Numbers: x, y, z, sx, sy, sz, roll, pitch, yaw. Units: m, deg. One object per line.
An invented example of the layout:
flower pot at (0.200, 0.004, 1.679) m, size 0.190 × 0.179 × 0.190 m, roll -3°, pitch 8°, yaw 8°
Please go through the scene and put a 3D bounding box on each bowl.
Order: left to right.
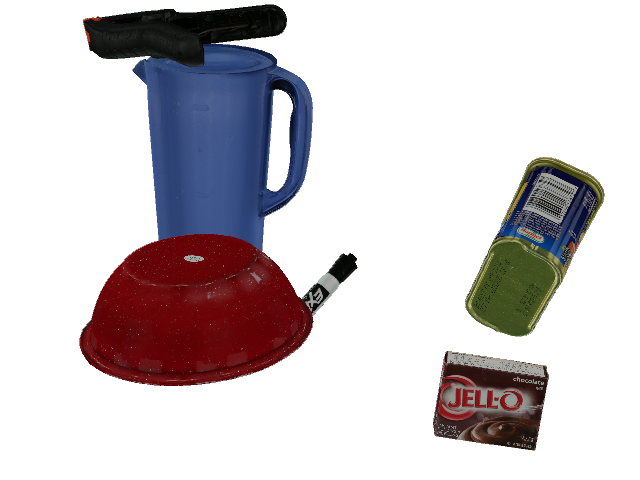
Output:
bowl at (-0.086, 0.037, 0.731) m, size 0.162 × 0.055 × 0.162 m, roll -2°, pitch 22°, yaw 1°

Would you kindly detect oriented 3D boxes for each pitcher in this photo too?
pitcher at (-0.103, -0.075, 1.100) m, size 0.144 × 0.243 × 0.149 m, roll -11°, pitch 26°, yaw -28°

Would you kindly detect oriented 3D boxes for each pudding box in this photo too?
pudding box at (0.184, 0.173, 1.157) m, size 0.113 × 0.090 × 0.039 m, roll 7°, pitch 22°, yaw 4°

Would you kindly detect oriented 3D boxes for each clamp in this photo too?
clamp at (-0.114, -0.167, 0.852) m, size 0.172 × 0.039 × 0.120 m, roll 15°, pitch 25°, yaw 39°

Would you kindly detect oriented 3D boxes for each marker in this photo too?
marker at (-0.009, 0.057, 0.945) m, size 0.020 × 0.121 × 0.020 m, roll 39°, pitch -16°, yaw 14°

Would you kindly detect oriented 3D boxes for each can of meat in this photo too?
can of meat at (0.147, 0.007, 0.743) m, size 0.057 × 0.083 × 0.102 m, roll 27°, pitch -37°, yaw 10°
